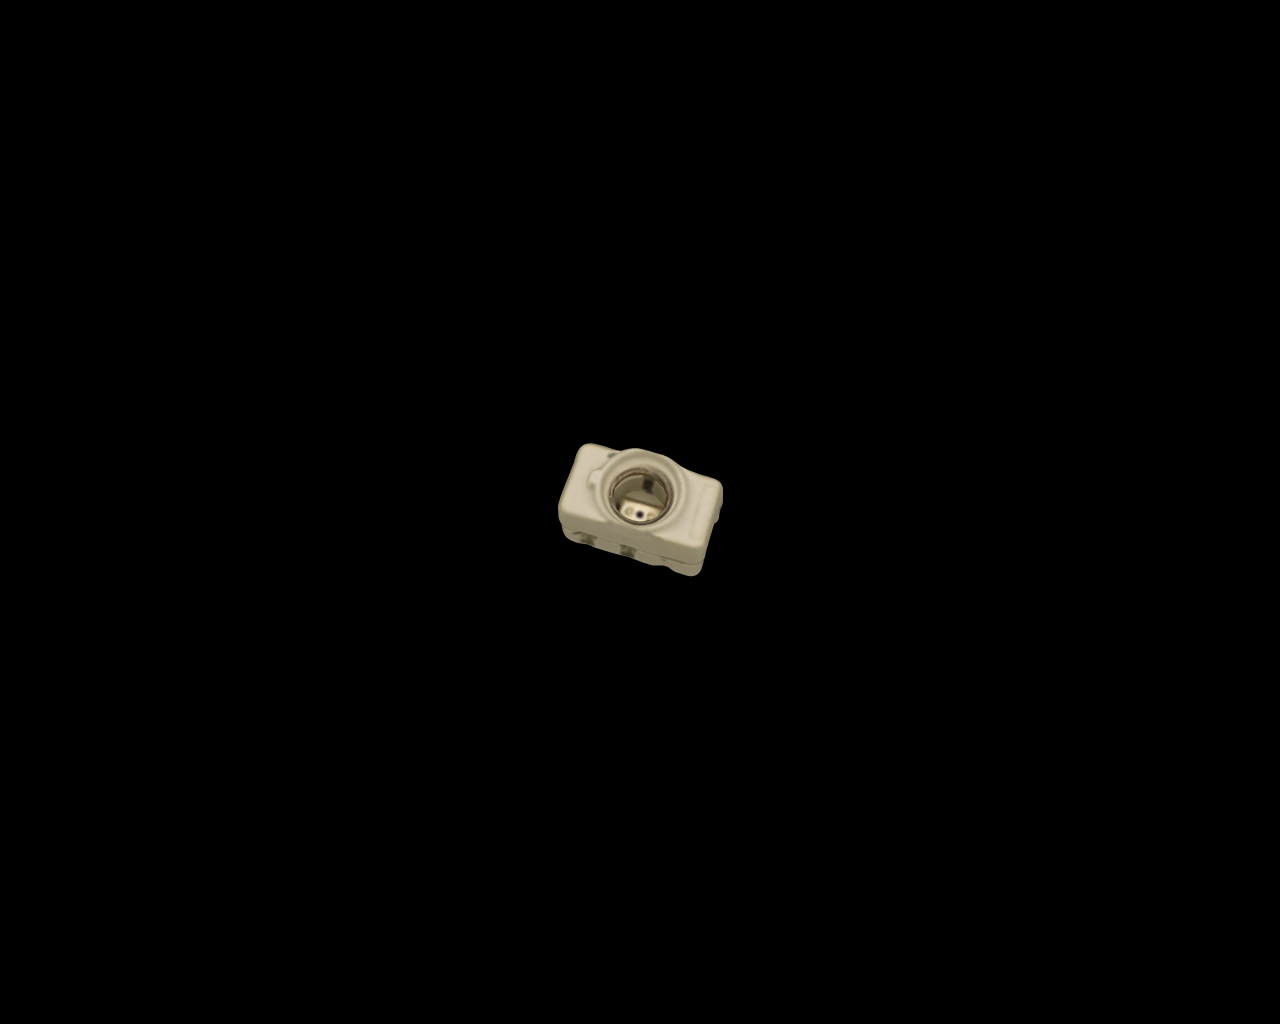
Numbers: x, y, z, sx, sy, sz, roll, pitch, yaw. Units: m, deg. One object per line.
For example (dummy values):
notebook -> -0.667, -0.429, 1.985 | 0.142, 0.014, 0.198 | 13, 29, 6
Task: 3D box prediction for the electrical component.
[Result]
electrical component -> 0.001, -0.003, 0.650 | 0.089, 0.050, 0.055 | 17, -22, 7
